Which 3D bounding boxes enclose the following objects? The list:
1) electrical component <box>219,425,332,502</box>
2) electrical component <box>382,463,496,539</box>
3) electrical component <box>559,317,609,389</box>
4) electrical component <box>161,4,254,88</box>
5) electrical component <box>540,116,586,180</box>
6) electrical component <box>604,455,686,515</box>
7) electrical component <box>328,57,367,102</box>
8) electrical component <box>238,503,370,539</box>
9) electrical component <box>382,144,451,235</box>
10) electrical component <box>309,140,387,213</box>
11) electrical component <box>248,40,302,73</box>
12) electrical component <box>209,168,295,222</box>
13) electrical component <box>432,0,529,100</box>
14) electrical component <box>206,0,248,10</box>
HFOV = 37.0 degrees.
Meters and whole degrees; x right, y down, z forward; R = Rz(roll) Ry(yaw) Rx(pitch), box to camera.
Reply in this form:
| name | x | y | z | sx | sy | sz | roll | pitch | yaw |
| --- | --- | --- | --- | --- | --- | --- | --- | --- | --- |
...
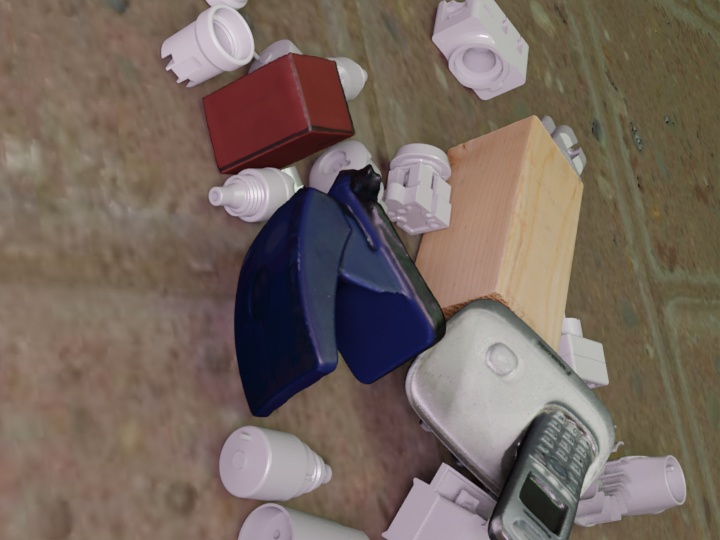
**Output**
| name | x | y | z | sx | sy | sz | roll | pitch | yaw |
| --- | --- | --- | --- | --- | --- | --- | --- | --- | --- |
| electrical component | -0.046 | 0.114 | 0.624 | 0.078 | 0.040 | 0.040 | 22 | 57 | -48 |
| electrical component | 0.081 | 0.195 | 0.729 | 0.121 | 0.063 | 0.078 | 40 | 76 | -37 |
| electrical component | 0.180 | 0.066 | 0.955 | 0.066 | 0.047 | 0.076 | 18 | 60 | -50 |
| electrical component | -0.096 | -0.139 | 0.673 | 0.040 | 0.046 | 0.040 | 29 | 52 | -44 |
| electrical component | 0.181 | -0.102 | 1.031 | 0.078 | 0.058 | 0.057 | 61 | 32 | -14 |
| electrical component | 0.256 | 0.198 | 0.970 | 0.079 | 0.077 | 0.044 | 28 | 53 | -46 |
| electrical component | -0.013 | -0.142 | 0.801 | 0.061 | 0.035 | 0.035 | -28 | 97 | -59 |
| electrical component | -0.027 | 0.164 | 0.622 | 0.081 | 0.043 | 0.043 | 29 | 51 | -44 |
| electrical component | 0.045 | -0.064 | 0.835 | 0.066 | 0.048 | 0.055 | 33 | 56 | -42 |
| electrical component | -0.003 | -0.058 | 0.767 | 0.062 | 0.048 | 0.048 | 46 | 40 | -42 |
| electrical component | -0.043 | -0.124 | 0.745 | 0.078 | 0.040 | 0.040 | 43 | 43 | -34 |
| electrical component | -0.069 | -0.047 | 0.676 | 0.061 | 0.035 | 0.035 | -7 | 79 | -52 |
| electrical component | 0.112 | -0.206 | 0.992 | 0.089 | 0.050 | 0.055 | 43 | 43 | -34 |
| electrical component | -0.081 | -0.200 | 0.725 | 0.040 | 0.046 | 0.040 | 29 | 52 | -44 |
